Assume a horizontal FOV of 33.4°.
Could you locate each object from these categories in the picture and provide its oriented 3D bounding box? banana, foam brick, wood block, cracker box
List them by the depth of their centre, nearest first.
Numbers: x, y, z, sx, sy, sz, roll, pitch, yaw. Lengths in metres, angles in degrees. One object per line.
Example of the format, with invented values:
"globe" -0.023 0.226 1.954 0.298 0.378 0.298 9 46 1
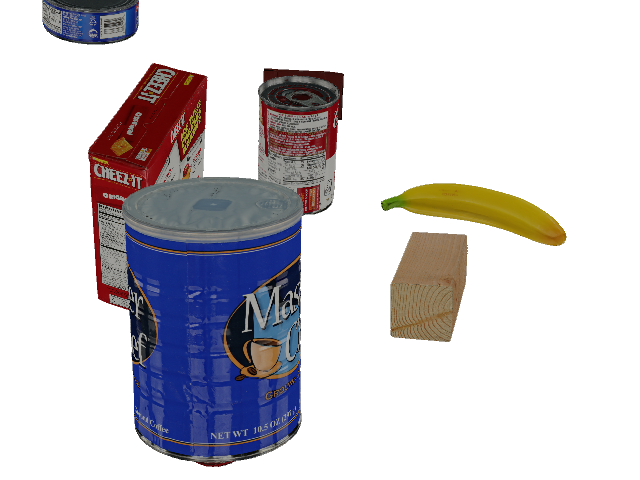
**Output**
"banana" 0.167 -0.029 1.124 0.198 0.037 0.069 10 39 24
"cracker box" -0.182 -0.054 1.135 0.072 0.214 0.164 15 45 8
"foam brick" -0.019 -0.159 1.161 0.078 0.051 0.053 0 11 -18
"wood block" 0.167 0.066 1.620 0.091 0.090 0.206 4 22 12

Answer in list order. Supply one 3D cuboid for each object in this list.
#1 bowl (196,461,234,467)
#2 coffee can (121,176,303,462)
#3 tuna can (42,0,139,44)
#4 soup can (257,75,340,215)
"bowl" -0.095 0.107 0.903 0.055 0.162 0.162 26 -17 -39
"coffee can" -0.062 0.043 0.629 0.103 0.140 0.103 0 20 0
"tuna can" -0.204 -0.206 0.951 0.086 0.034 0.086 5 33 -4
"soup can" -0.020 -0.080 0.905 0.068 0.102 0.068 2 30 -1
